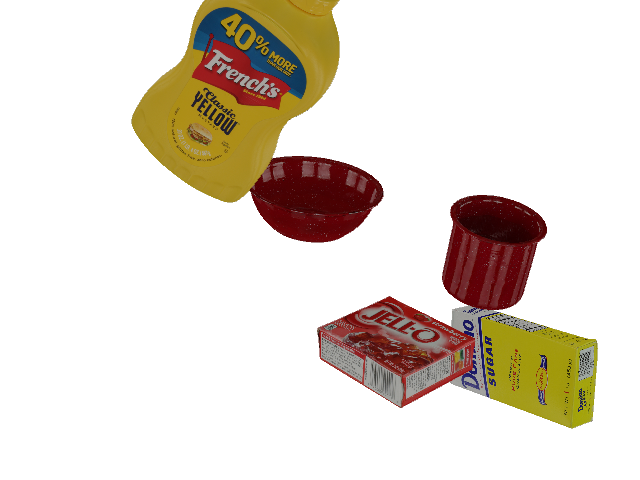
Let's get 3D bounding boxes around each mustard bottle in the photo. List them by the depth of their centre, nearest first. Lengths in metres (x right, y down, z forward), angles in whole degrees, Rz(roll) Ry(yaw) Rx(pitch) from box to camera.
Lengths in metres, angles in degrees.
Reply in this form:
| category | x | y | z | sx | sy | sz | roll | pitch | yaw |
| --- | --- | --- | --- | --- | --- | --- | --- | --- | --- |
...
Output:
| category | x | y | z | sx | sy | sz | roll | pitch | yaw |
| --- | --- | --- | --- | --- | --- | --- | --- | --- | --- |
| mustard bottle | -0.043 | -0.115 | 0.693 | 0.192 | 0.096 | 0.058 | -49 | 3 | 38 |

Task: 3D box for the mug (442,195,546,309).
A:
| category | x | y | z | sx | sy | sz | roll | pitch | yaw |
| --- | --- | --- | --- | --- | --- | --- | --- | --- | --- |
| mug | 0.159 | 0.007 | 1.043 | 0.093 | 0.081 | 0.117 | -6 | 34 | -23 |

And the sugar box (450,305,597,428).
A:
| category | x | y | z | sx | sy | sz | roll | pitch | yaw |
| --- | --- | --- | --- | --- | --- | --- | --- | --- | --- |
| sugar box | 0.220 | 0.136 | 1.184 | 0.048 | 0.093 | 0.177 | -9 | 16 | -43 |

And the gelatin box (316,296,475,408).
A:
| category | x | y | z | sx | sy | sz | roll | pitch | yaw |
| --- | --- | --- | --- | --- | --- | --- | --- | --- | --- |
| gelatin box | 0.053 | 0.076 | 0.761 | 0.073 | 0.030 | 0.089 | -21 | 32 | -35 |

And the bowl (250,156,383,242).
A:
| category | x | y | z | sx | sy | sz | roll | pitch | yaw |
| --- | --- | --- | --- | --- | --- | --- | --- | --- | --- |
| bowl | -0.011 | -0.042 | 1.229 | 0.162 | 0.055 | 0.162 | 6 | 27 | -3 |
